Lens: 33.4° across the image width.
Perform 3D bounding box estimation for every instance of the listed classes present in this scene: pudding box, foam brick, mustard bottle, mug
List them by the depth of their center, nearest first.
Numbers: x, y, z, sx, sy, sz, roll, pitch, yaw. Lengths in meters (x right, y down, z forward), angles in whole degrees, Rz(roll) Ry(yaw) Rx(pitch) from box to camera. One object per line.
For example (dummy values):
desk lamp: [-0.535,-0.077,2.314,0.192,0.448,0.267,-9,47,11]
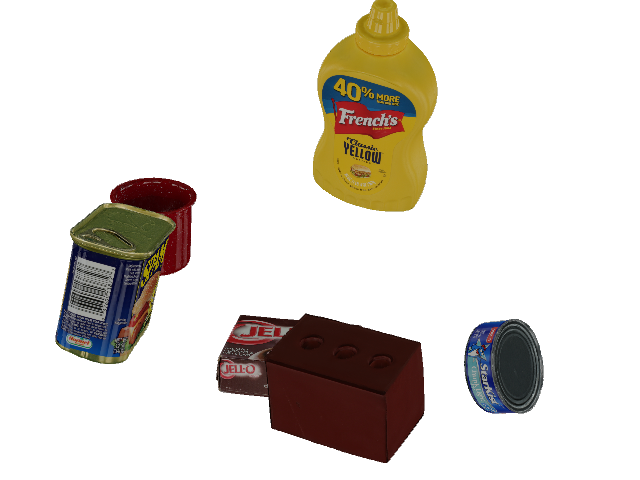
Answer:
foam brick: [0.015,0.084,0.613,0.078,0.051,0.052,12,31,25]
mustard bottle: [0.045,-0.111,0.863,0.096,0.192,0.058,19,49,14]
pudding box: [-0.024,0.099,0.908,0.113,0.039,0.090,6,20,6]
mug: [-0.190,-0.018,1.179,0.093,0.081,0.117,-14,32,-31]

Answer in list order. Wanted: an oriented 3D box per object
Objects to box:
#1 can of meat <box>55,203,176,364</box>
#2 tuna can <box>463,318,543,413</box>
can of meat: [-0.144,0.029,0.749,0.057,0.084,0.102,15,16,1]
tuna can: [0.168,0.115,0.977,0.034,0.086,0.085,-10,-6,41]
